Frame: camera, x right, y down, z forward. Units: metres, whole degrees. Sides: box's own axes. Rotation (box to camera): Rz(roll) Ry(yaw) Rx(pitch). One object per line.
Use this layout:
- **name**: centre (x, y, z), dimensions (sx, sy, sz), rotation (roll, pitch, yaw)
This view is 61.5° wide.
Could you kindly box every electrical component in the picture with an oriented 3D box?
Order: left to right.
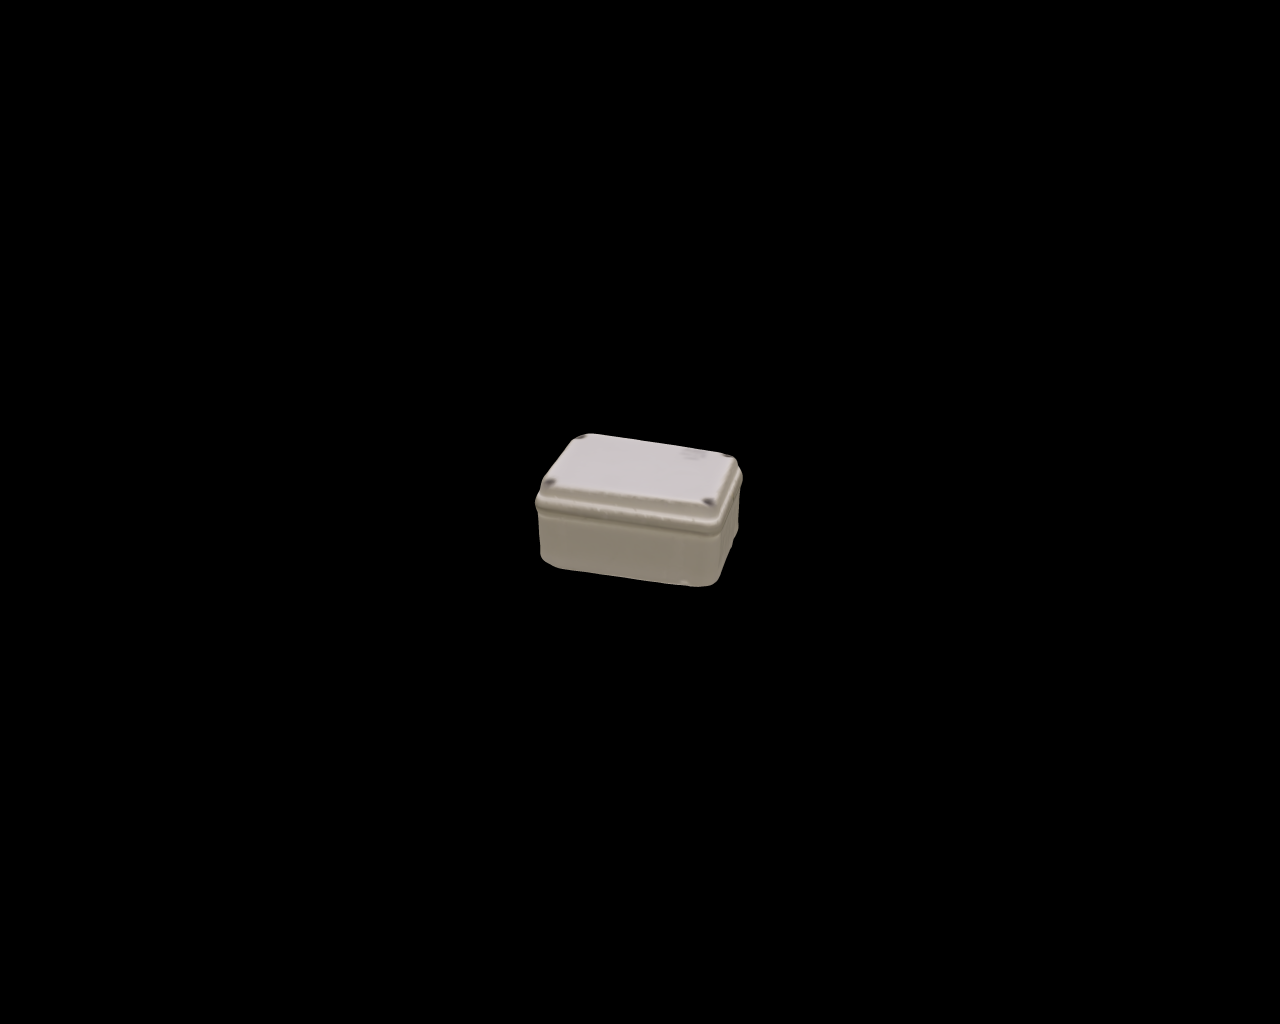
- **electrical component**: centre (0.001, -0.003, 0.650), dimensions (0.113, 0.057, 0.078), rotation (8, 32, 14)
